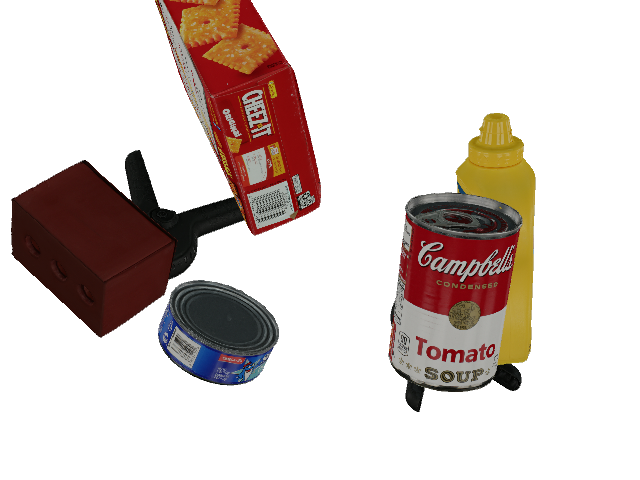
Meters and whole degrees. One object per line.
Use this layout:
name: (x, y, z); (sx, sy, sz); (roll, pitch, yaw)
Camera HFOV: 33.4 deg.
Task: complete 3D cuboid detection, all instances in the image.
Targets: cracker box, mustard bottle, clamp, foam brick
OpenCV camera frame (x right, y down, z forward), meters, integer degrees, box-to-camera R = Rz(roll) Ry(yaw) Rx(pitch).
cracker box: (-0.074, -0.137, 0.884); (0.072, 0.214, 0.164); (-22, -39, -7)
mustard bottle: (0.135, -0.006, 0.828); (0.058, 0.192, 0.096); (-5, 26, -5)
clamp: (0.131, 0.100, 1.093); (0.120, 0.171, 0.039); (1, -44, -14)
foam brick: (-0.128, 0.004, 0.597); (0.078, 0.053, 0.051); (39, 50, 18)
clamp: (-0.164, -0.018, 1.058); (0.165, 0.036, 0.209); (21, 40, 17)

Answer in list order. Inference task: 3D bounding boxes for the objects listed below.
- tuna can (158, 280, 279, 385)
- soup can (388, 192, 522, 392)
tuna can: (-0.076, 0.068, 0.793); (0.086, 0.034, 0.086); (20, 26, -11)
soup can: (0.079, 0.030, 0.637); (0.068, 0.102, 0.068); (5, 22, -2)
